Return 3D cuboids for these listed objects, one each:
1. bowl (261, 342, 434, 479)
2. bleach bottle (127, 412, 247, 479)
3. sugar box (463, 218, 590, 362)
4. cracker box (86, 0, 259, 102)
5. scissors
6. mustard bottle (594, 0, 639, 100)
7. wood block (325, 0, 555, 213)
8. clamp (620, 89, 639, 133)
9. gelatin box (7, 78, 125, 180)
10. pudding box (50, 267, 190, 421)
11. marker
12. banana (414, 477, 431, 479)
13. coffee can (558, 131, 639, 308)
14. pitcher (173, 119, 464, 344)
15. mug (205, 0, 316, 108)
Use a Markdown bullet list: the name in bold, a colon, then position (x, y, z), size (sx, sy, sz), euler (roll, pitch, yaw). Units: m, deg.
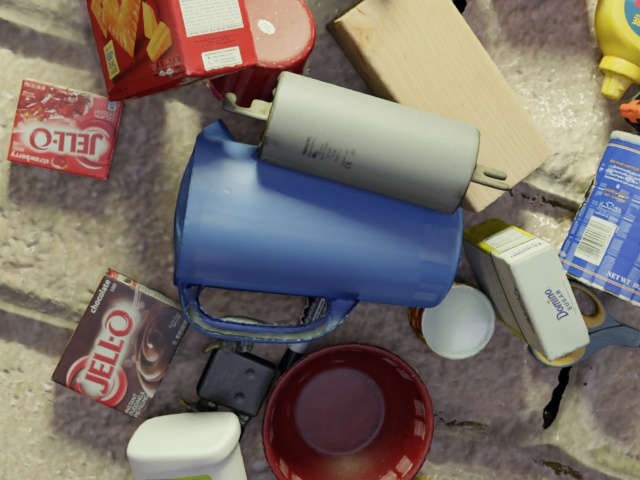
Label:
- **bowl**: position (0.023, 0.169, 1.000), size (0.162, 0.055, 0.162), euler (-1, 99, -8)
- **bleach bottle**: position (-0.097, 0.280, 0.978), size (0.103, 0.068, 0.251), euler (-6, 114, 16)
- **sugar box**: position (0.178, 0.038, 0.941), size (0.048, 0.176, 0.093), euler (-25, 101, -4)
- **cracker box**: position (-0.138, -0.227, 0.853), size (0.072, 0.164, 0.214), euler (-18, 100, -31)
- **scissors**: position (0.290, 0.109, 1.050), size (0.201, 0.016, 0.096), euler (31, 94, -11)
- **mustard bottle**: position (0.305, -0.220, 0.980), size (0.096, 0.058, 0.192), euler (21, 96, -24)
- **wood block**: position (0.104, -0.135, 0.949), size (0.091, 0.090, 0.206), euler (-38, 101, -1)
- **clamp**: position (0.359, -0.113, 1.002), size (0.171, 0.039, 0.120), euler (-14, 97, -20)
- **gelatin box**: position (-0.223, -0.097, 0.938), size (0.089, 0.030, 0.073), euler (12, 97, -9)
- **pudding box**: position (-0.179, 0.094, 0.969), size (0.090, 0.039, 0.113), euler (27, 94, -11)
- **marker**: position (-0.010, 0.074, 1.000), size (0.020, 0.020, 0.121), euler (22, 95, -11)
- **banana**: position (0.097, 0.262, 1.038), size (0.197, 0.037, 0.070), euler (7, 119, -7)
- **coffee can**: position (0.290, -0.017, 0.986), size (0.102, 0.103, 0.140), euler (22, 95, -11)
- **pitcher**: position (-0.006, 0.001, 0.926), size (0.242, 0.145, 0.149), euler (9, 121, -8)
- **mug**: position (-0.050, -0.176, 0.914), size (0.093, 0.082, 0.117), euler (10, 71, -11)
